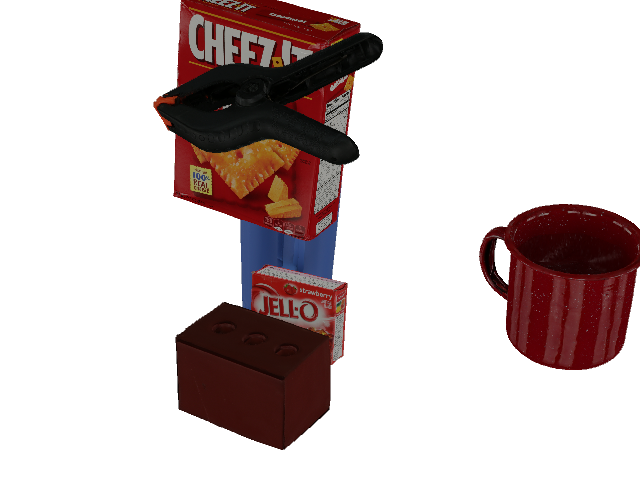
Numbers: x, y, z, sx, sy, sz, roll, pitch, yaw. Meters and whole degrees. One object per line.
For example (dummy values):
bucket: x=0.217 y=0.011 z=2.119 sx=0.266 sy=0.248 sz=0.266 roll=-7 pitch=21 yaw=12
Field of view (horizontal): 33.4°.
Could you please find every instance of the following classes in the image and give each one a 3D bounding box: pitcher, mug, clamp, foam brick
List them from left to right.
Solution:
foam brick: x=-0.039 y=0.079 z=0.628 sx=0.078 sy=0.051 sz=0.052 roll=16 pitch=28 yaw=26
clamp: x=-0.035 y=-0.106 z=0.776 sx=0.172 sy=0.120 sz=0.039 roll=7 pitch=-42 yaw=24
pitcher: x=-0.040 y=-0.004 z=1.324 sx=0.145 sy=0.243 sz=0.148 roll=12 pitch=15 yaw=39
mug: x=0.159 y=0.029 z=0.727 sx=0.117 sy=0.081 sz=0.093 roll=22 pitch=39 yaw=33

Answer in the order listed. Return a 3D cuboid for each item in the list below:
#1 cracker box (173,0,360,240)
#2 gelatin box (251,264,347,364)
cracker box: x=-0.058 y=-0.122 z=1.042 sx=0.164 sy=0.214 sz=0.072 roll=20 pitch=33 yaw=21
gelatin box: x=-0.021 y=0.067 z=0.976 sx=0.089 sy=0.073 sz=0.030 roll=12 pitch=20 yaw=25
